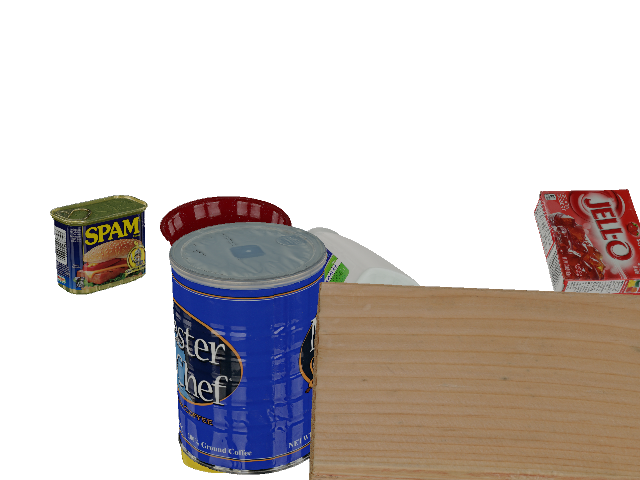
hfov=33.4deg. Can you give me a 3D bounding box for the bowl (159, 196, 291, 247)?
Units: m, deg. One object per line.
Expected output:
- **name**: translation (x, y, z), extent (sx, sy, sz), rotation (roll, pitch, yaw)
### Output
- **bowl**: translation (-0.117, 0.002, 1.324), extent (0.162, 0.055, 0.162), rotation (1, 27, -1)

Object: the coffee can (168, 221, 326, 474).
- **coffee can**: translation (-0.048, 0.070, 0.720), extent (0.103, 0.140, 0.103), rotation (0, 21, 0)

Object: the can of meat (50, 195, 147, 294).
- **can of meat**: translation (-0.236, 0.004, 1.150), extent (0.101, 0.084, 0.058), rotation (-16, 26, -42)

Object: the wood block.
- **wood block**: translation (0.099, 0.080, 0.521), extent (0.206, 0.091, 0.090), rotation (2, -24, -1)

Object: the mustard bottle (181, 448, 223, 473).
- **mustard bottle**: translation (-0.121, 0.209, 1.328), extent (0.096, 0.058, 0.191), rotation (-2, 26, -3)

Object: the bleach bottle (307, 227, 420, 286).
- **bleach bottle**: translation (0.010, 0.047, 0.966), extent (0.068, 0.102, 0.251), rotation (21, 3, -19)

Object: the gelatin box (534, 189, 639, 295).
- **gelatin box**: translation (0.211, 0.001, 0.824), extent (0.073, 0.089, 0.030), rotation (-1, -38, -5)
